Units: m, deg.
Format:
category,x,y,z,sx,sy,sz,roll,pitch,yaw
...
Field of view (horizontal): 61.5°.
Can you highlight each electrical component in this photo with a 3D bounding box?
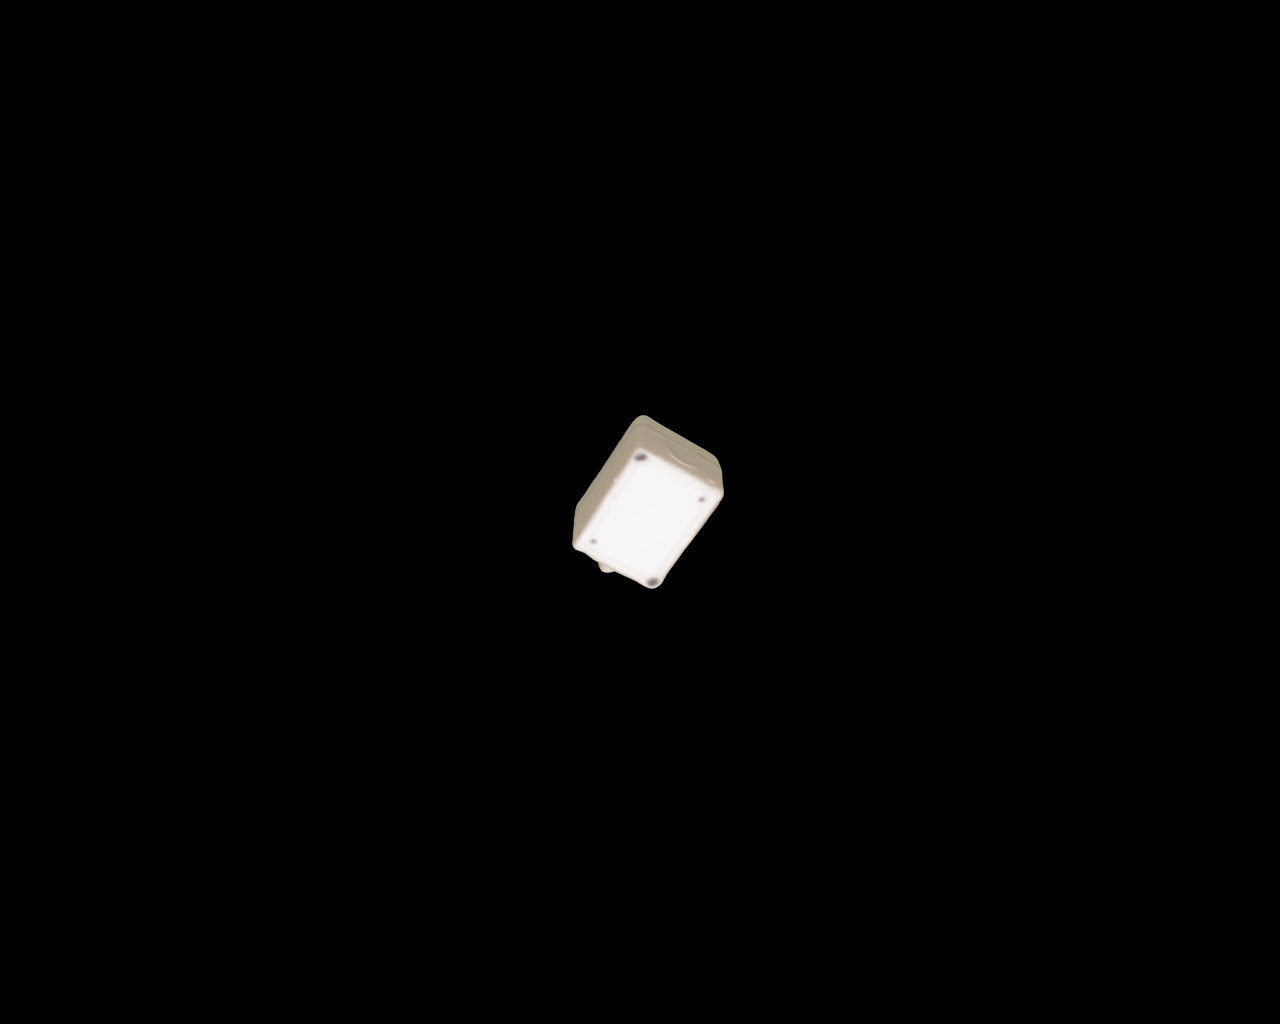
category,x,y,z,sx,sy,sz,roll,pitch,yaw
electrical component,0.001,-0.003,0.650,0.062,0.096,0.061,29,24,-14
